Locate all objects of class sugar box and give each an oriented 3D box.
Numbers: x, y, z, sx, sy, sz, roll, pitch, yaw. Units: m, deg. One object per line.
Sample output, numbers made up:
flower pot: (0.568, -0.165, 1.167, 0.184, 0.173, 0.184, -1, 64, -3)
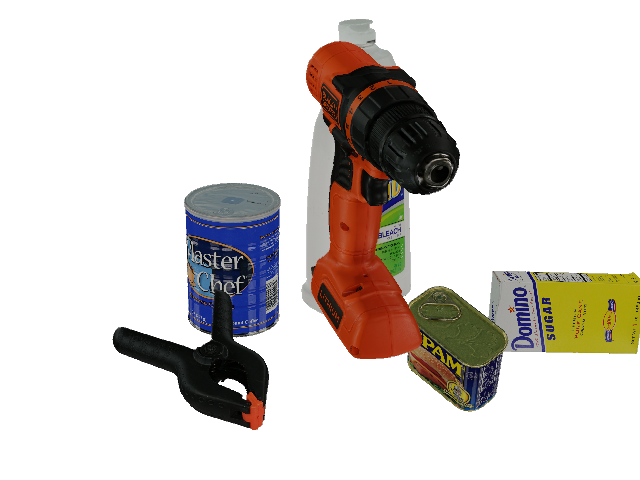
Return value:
sugar box: (0.292, 0.086, 1.275, 0.176, 0.093, 0.048, 0, 18, -4)

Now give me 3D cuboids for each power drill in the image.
power drill: (0.037, -0.019, 0.695, 0.057, 0.188, 0.184, -7, 30, -15)

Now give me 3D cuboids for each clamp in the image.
clamp: (-0.094, 0.104, 0.962, 0.120, 0.039, 0.172, -33, 50, -30)

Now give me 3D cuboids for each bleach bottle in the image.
bleach bottle: (0.029, -0.065, 0.939, 0.102, 0.251, 0.068, -16, 24, -31)

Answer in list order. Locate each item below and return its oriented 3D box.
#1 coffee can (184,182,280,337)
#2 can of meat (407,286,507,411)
coffee can: (-0.095, 0.020, 1.162, 0.103, 0.140, 0.103, 1, 23, -1)
can of meat: (0.131, 0.109, 1.051, 0.057, 0.084, 0.102, -33, 54, -26)
